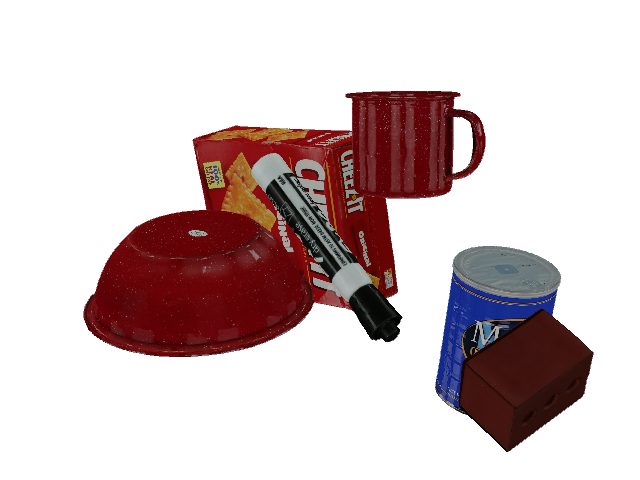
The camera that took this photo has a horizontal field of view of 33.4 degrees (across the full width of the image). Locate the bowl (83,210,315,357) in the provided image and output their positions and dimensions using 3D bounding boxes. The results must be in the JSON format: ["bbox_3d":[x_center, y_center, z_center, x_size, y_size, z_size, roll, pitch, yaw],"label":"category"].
[{"bbox_3d":[-0.085,0.020,0.740,0.162,0.055,0.162,-2,22,0],"label":"bowl"}]

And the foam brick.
[{"bbox_3d":[0.140,0.095,0.733,0.078,0.053,0.051,-30,50,-25],"label":"foam brick"}]

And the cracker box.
[{"bbox_3d":[-0.030,-0.028,1.077,0.071,0.164,0.214,-23,21,-38],"label":"cracker box"}]

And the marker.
[{"bbox_3d":[0.003,0.003,0.545,0.020,0.121,0.020,-29,-27,-16],"label":"marker"}]

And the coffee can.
[{"bbox_3d":[0.172,0.089,1.046,0.103,0.140,0.103,4,24,-2],"label":"coffee can"}]

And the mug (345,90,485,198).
[{"bbox_3d":[0.078,-0.078,0.863,0.117,0.081,0.093,5,11,27],"label":"mug"}]
